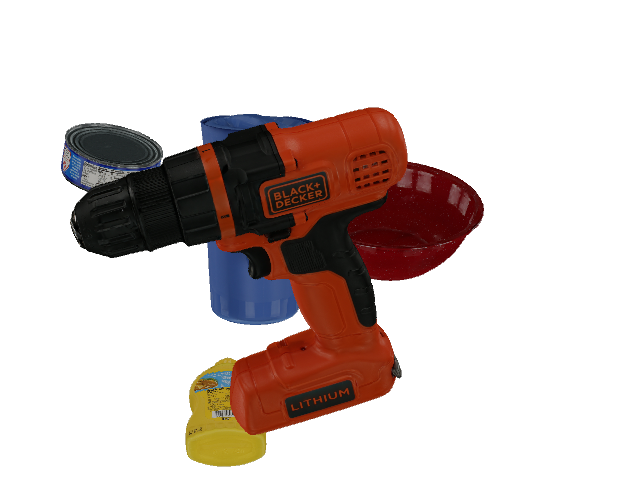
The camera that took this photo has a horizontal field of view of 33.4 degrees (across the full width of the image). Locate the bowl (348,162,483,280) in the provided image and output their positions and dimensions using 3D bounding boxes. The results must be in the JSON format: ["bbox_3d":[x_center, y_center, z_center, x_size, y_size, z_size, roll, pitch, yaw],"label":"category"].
[{"bbox_3d":[0.057,-0.012,0.924,0.162,0.055,0.162,2,30,-1],"label":"bowl"}]

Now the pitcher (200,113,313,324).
[{"bbox_3d":[-0.076,-0.025,1.263,0.145,0.243,0.148,13,18,37],"label":"pitcher"}]

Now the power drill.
[{"bbox_3d":[-0.033,0.024,0.612,0.184,0.187,0.057,-15,37,-6],"label":"power drill"}]

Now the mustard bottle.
[{"bbox_3d":[-0.118,0.205,1.345,0.096,0.058,0.191,-3,26,-3],"label":"mustard bottle"}]

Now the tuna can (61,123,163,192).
[{"bbox_3d":[-0.183,-0.070,0.938,0.086,0.034,0.086,13,26,-7],"label":"tuna can"}]
